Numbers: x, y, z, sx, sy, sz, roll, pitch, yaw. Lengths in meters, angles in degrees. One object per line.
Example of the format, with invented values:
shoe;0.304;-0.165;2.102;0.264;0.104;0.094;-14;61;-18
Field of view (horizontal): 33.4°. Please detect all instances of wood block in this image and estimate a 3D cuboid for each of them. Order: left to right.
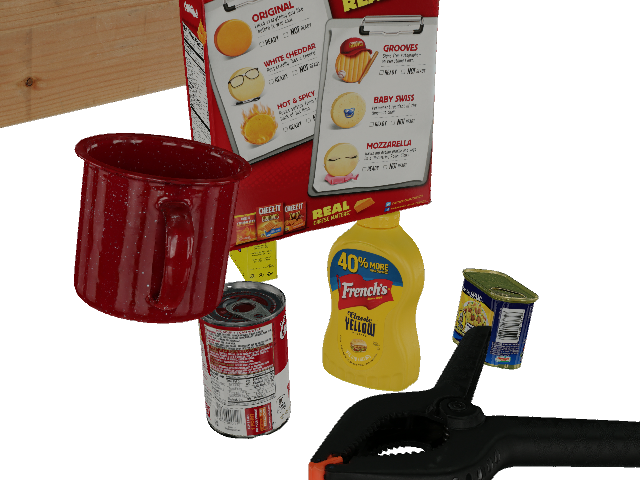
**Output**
wood block;-0.200;-0.162;0.838;0.205;0.091;0.090;-19;50;-34

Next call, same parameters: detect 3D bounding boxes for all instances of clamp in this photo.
clamp;0.076;0.106;0.627;0.209;0.036;0.165;-10;24;-27

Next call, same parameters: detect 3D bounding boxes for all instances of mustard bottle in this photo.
mustard bottle;0.052;0.044;1.025;0.096;0.192;0.058;12;19;32

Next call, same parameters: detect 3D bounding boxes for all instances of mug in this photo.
mug;-0.084;-0.003;0.563;0.093;0.081;0.117;3;19;-21

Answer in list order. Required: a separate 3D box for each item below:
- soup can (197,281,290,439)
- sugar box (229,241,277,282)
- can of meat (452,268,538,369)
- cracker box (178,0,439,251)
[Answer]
soup can;-0.058;0.091;0.814;0.068;0.102;0.068;-2;24;1
sugar box;-0.087;-0.045;1.311;0.048;0.176;0.093;-12;26;-17
can of meat;0.192;0.087;1.188;0.057;0.084;0.102;4;15;-20
cracker box;-0.007;-0.113;0.721;0.164;0.214;0.072;-14;33;-19
